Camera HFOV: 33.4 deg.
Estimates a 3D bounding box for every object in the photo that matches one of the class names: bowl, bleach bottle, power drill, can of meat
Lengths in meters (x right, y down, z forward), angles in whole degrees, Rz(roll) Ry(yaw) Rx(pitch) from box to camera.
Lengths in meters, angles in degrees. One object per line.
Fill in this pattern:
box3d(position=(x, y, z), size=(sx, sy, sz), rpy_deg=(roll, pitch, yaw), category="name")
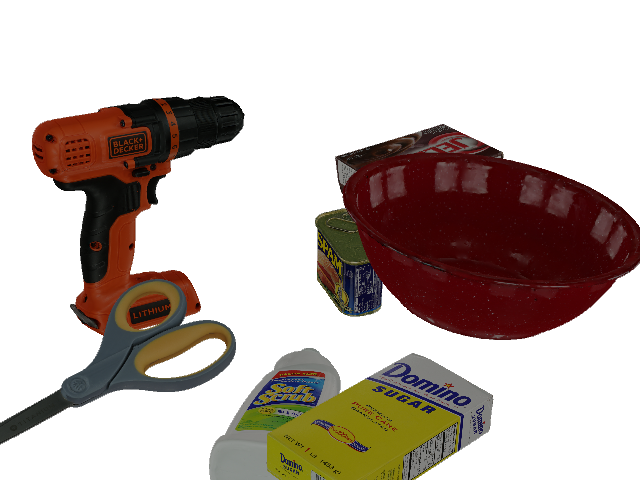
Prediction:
box3d(position=(0.089, 0.007, 0.579), size=(0.162, 0.055, 0.162), rpy_deg=(6, 26, -3), category="bowl")
box3d(position=(-0.037, 0.174, 1.092), size=(0.102, 0.068, 0.250), rpy_deg=(4, 19, 6), category="bleach bottle")
box3d(position=(-0.143, -0.025, 0.892), size=(0.184, 0.188, 0.057), rpy_deg=(-14, 23, -31), category="power drill")
box3d(position=(0.033, 0.026, 1.223), size=(0.057, 0.084, 0.102), rpy_deg=(-14, 39, -19), category="can of meat")

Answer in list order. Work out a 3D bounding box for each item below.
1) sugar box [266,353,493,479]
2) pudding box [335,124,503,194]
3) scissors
box3d(position=(0.051, 0.156, 0.874), size=(0.175, 0.048, 0.093), rpy_deg=(-26, 38, -37), category="sugar box")
box3d(position=(0.082, -0.057, 0.889), size=(0.113, 0.039, 0.090), rpy_deg=(-20, 28, -20), category="pudding box")
box3d(position=(-0.155, 0.079, 0.689), size=(0.201, 0.096, 0.016), rpy_deg=(-14, -38, -20), category="scissors")
